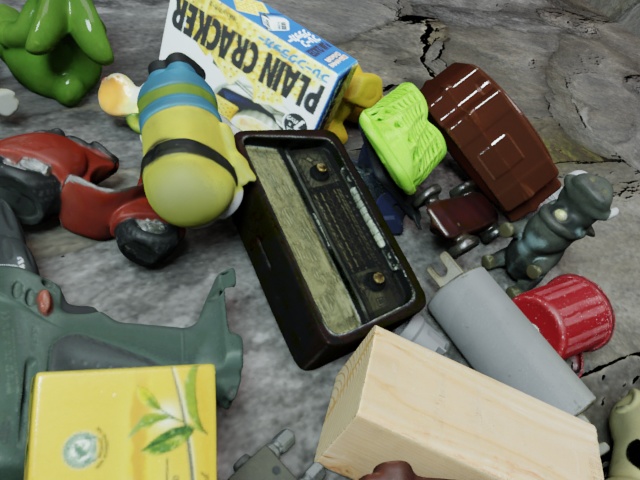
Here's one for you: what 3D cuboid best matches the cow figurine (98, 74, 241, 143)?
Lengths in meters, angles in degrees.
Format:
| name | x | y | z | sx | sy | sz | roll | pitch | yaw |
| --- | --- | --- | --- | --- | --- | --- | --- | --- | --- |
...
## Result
| name | x | y | z | sx | sy | sz | roll | pitch | yaw |
| --- | --- | --- | --- | --- | --- | --- | --- | --- | --- |
| cow figurine | -0.159 | -0.134 | 0.606 | 0.167 | 0.068 | 0.098 | 33 | 19 | 1 |

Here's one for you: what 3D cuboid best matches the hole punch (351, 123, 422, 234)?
| name | x | y | z | sx | sy | sz | roll | pitch | yaw |
| --- | --- | --- | --- | --- | --- | --- | --- | --- | --- |
| hole punch | 0.059 | -0.067 | 0.662 | 0.115 | 0.092 | 0.142 | 36 | 30 | -43 |

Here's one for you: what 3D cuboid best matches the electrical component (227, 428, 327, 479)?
| name | x | y | z | sx | sy | sz | roll | pitch | yaw |
| --- | --- | --- | --- | --- | --- | --- | --- | --- | --- |
| electrical component | -0.039 | 0.185 | 0.394 | 0.063 | 0.021 | 0.094 | 42 | 44 | 15 |

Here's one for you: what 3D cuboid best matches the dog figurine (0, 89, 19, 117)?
| name | x | y | z | sx | sy | sz | roll | pitch | yaw |
| --- | --- | --- | --- | --- | --- | --- | --- | --- | --- |
| dog figurine | -0.412 | -0.189 | 0.524 | 0.172 | 0.121 | 0.191 | -19 | 45 | -43 |

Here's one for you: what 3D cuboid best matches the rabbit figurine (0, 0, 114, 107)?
| name | x | y | z | sx | sy | sz | roll | pitch | yaw |
| --- | --- | --- | --- | --- | --- | --- | --- | --- | --- |
| rabbit figurine | -0.287 | -0.241 | 0.571 | 0.121 | 0.170 | 0.159 | -6 | 51 | -32 |

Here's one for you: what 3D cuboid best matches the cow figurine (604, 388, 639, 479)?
| name | x | y | z | sx | sy | sz | roll | pitch | yaw |
| --- | --- | --- | --- | --- | --- | --- | --- | --- | --- |
| cow figurine | 0.306 | 0.223 | 0.498 | 0.127 | 0.085 | 0.195 | 36 | 44 | 0 |

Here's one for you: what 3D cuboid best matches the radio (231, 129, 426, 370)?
| name | x | y | z | sx | sy | sz | roll | pitch | yaw |
| --- | --- | --- | --- | --- | --- | --- | --- | --- | --- |
| radio | -0.001 | -0.002 | 0.533 | 0.131 | 0.073 | 0.229 | -12 | 67 | -34 |

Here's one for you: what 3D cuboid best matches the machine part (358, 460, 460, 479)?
| name | x | y | z | sx | sy | sz | roll | pitch | yaw |
| --- | --- | --- | --- | --- | --- | --- | --- | --- | --- |
| machine part | 0.042 | 0.196 | 0.322 | 0.179 | 0.179 | 0.056 | 13 | 41 | -17 |

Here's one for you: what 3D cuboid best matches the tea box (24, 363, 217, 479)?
| name | x | y | z | sx | sy | sz | roll | pitch | yaw |
| --- | --- | --- | --- | --- | --- | --- | --- | --- | --- |
| tea box | -0.111 | 0.157 | 0.297 | 0.098 | 0.068 | 0.169 | 3 | 76 | -30 |

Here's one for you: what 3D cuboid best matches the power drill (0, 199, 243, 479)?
| name | x | y | z | sx | sy | sz | roll | pitch | yaw |
| --- | --- | --- | --- | --- | --- | --- | --- | --- | --- |
| power drill | -0.167 | 0.058 | 0.409 | 0.207 | 0.086 | 0.232 | 7 | 47 | -28 |

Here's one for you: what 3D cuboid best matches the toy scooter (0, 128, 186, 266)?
| name | x | y | z | sx | sy | sz | roll | pitch | yaw |
| --- | --- | --- | --- | --- | --- | --- | --- | --- | --- |
| toy scooter | -0.207 | -0.057 | 0.505 | 0.184 | 0.075 | 0.135 | 23 | 42 | -12 |

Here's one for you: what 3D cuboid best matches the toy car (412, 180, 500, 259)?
| name | x | y | z | sx | sy | sz | roll | pitch | yaw |
| --- | --- | --- | --- | --- | --- | --- | --- | --- | --- |
| toy car | 0.175 | -0.027 | 0.673 | 0.202 | 0.053 | 0.089 | -16 | 72 | -56 |

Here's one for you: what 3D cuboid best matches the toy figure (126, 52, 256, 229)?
| name | x | y | z | sx | sy | sz | roll | pitch | yaw |
| --- | --- | --- | --- | --- | --- | --- | --- | --- | --- |
| toy figure | -0.127 | -0.091 | 0.487 | 0.089 | 0.082 | 0.180 | 11 | 55 | -47 |

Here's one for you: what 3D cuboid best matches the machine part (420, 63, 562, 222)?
| name | x | y | z | sx | sy | sz | roll | pitch | yaw |
| --- | --- | --- | --- | --- | --- | --- | --- | --- | --- |
| machine part | 0.220 | -0.136 | 0.722 | 0.201 | 0.087 | 0.201 | 48 | 12 | -14 |

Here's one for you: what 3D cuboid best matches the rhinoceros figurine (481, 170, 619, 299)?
| name | x | y | z | sx | sy | sz | roll | pitch | yaw |
| --- | --- | --- | --- | --- | --- | --- | --- | --- | --- |
| rhinoceros figurine | 0.268 | -0.001 | 0.626 | 0.112 | 0.190 | 0.073 | -20 | 63 | -19 |

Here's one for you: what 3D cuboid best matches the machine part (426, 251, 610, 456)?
| name | x | y | z | sx | sy | sz | roll | pitch | yaw |
| --- | --- | --- | --- | --- | --- | --- | --- | --- | --- |
| machine part | 0.189 | 0.113 | 0.548 | 0.079 | 0.079 | 0.243 | -14 | 58 | -37 |

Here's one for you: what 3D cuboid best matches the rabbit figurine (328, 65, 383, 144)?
| name | x | y | z | sx | sy | sz | roll | pitch | yaw |
| --- | --- | --- | --- | --- | --- | --- | --- | --- | --- |
| rabbit figurine | 0.023 | -0.203 | 0.767 | 0.162 | 0.121 | 0.173 | 39 | 28 | 25 |
